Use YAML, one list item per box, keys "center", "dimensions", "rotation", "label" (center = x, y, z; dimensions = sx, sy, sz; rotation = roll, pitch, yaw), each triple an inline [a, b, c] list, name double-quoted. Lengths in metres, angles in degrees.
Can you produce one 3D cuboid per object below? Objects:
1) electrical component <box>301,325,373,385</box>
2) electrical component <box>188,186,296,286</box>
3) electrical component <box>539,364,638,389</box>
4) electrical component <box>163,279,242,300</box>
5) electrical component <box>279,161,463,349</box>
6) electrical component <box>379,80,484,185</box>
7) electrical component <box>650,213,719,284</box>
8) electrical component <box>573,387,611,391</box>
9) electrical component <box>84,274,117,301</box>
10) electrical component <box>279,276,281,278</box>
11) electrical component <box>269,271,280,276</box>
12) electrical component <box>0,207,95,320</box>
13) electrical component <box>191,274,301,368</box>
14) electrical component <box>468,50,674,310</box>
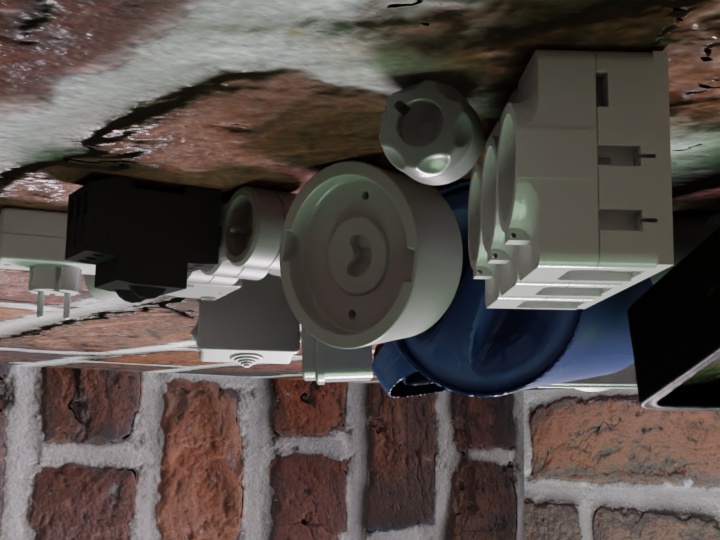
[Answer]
- center: [-0.021, 0.039, 0.910]
  dimensions: [0.057, 0.113, 0.078]
  rotation: [-2, 172, -2]
  label: "electrical component"
- center: [-0.070, -0.019, 0.737]
  dimensions: [0.074, 0.052, 0.138]
  rotation: [7, 170, -33]
  label: "electrical component"
- center: [0.220, 0.059, 1.034]
  dimensions: [0.109, 0.108, 0.056]
  rotation: [-1, 174, 10]
  label: "electrical component"
- center: [-0.141, -0.006, 0.839]
  dimensions: [0.100, 0.048, 0.100]
  rotation: [4, 171, -20]
  label: "electrical component"
- center: [0.011, -0.008, 0.639]
  dimensions: [0.108, 0.108, 0.060]
  rotation: [-7, 174, 41]
  label: "electrical component"
- center: [0.036, -0.060, 0.494]
  dimensions: [0.043, 0.043, 0.062]
  rotation: [-2, 172, 19]
  label: "electrical component"
- center: [0.235, -0.011, 0.754]
  dimensions: [0.055, 0.055, 0.047]
  rotation: [9, 164, -41]
  label: "electrical component"
- center: [0.240, 0.066, 1.094]
  dimensions: [0.108, 0.108, 0.060]
  rotation: [0, 165, 3]
  label: "electrical component"
- center: [-0.198, 0.001, 0.924]
  dimensions: [0.065, 0.044, 0.044]
  rotation: [-8, 169, 21]
  label: "electrical component"
- center: [-0.015, 0.004, 0.841]
  dimensions: [0.079, 0.077, 0.044]
  rotation: [-37, 154, -2]
  label: "electrical component"
- center: [0.000, 0.000, 0.782]
  dimensions: [0.138, 0.073, 0.052]
  rotation: [-1, 171, 15]
  label: "electrical component"
- center: [-0.223, -0.002, 0.789]
  dimensions: [0.083, 0.075, 0.047]
  rotation: [4, 171, -21]
  label: "electrical component"
- center: [-0.100, 0.037, 0.962]
  dimensions: [0.100, 0.099, 0.048]
  rotation: [2, 158, -10]
  label: "electrical component"
- center: [0.090, -0.034, 0.499]
  dimensions: [0.062, 0.089, 0.150]
  rotation: [1, 171, -1]
  label: "electrical component"
